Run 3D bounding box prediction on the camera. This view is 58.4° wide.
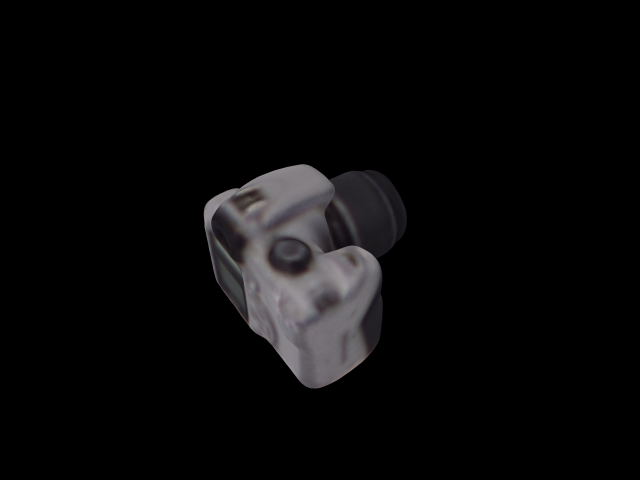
[{"bbox_3d":[0.004,0.001,0.400,0.137,0.101,0.142,-26,49,-25],"label":"camera"}]
